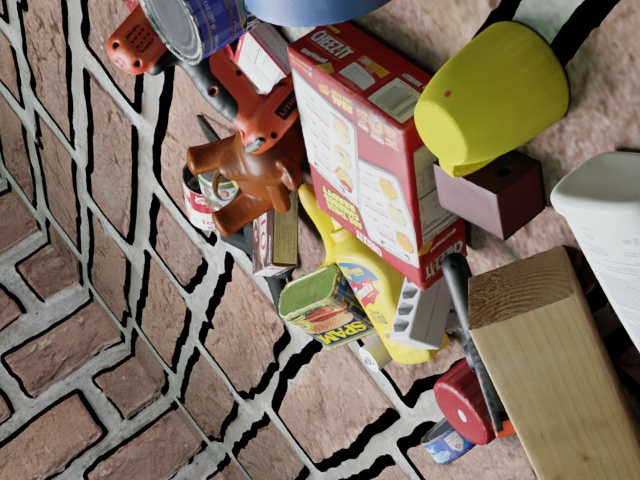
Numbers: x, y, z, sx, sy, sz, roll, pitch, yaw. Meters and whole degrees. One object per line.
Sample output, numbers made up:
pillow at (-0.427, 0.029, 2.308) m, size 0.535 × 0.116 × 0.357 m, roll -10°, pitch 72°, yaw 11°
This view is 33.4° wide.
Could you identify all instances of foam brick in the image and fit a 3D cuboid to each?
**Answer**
foam brick at (0.141, -0.045, 0.888) m, size 0.078 × 0.053 × 0.051 m, roll 32°, pitch 150°, yaw 44°

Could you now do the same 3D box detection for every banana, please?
banana at (0.010, 0.004, 1.244) m, size 0.198 × 0.069 × 0.037 m, roll 91°, pitch -179°, yaw -53°

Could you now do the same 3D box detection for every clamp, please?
clamp at (0.156, 0.105, 1.005) m, size 0.120 × 0.039 × 0.171 m, roll 37°, pitch -143°, yaw -63°
clamp at (-0.070, 0.030, 1.491) m, size 0.164 × 0.036 × 0.210 m, roll 54°, pitch 160°, yaw 1°

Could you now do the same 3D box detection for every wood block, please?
wood block at (0.206, 0.123, 0.910) m, size 0.206 × 0.090 × 0.090 m, roll 63°, pitch -163°, yaw -21°

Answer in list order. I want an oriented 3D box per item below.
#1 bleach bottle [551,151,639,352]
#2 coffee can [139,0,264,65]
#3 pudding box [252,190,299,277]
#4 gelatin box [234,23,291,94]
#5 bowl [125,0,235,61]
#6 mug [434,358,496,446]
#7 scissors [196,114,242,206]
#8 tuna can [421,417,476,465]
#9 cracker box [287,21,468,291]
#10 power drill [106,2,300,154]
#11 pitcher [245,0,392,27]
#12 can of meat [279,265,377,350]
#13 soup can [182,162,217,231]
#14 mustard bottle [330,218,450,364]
bleach bottle at (0.260, 0.058, 0.776) m, size 0.103 × 0.068 × 0.250 m, roll 18°, pitch 141°, yaw 60°
coffee can at (-0.081, -0.235, 0.952) m, size 0.103 × 0.140 × 0.103 m, roll 45°, pitch 158°, yaw 24°
pudding box at (-0.055, -0.016, 1.308) m, size 0.090 × 0.039 × 0.113 m, roll 151°, pitch 119°, yaw -70°
gelatin box at (-0.048, -0.183, 1.121) m, size 0.089 × 0.030 × 0.073 m, roll 49°, pitch 159°, yaw 8°
bowl at (-0.166, -0.246, 1.186) m, size 0.162 × 0.055 × 0.162 m, roll 49°, pitch 174°, yaw 6°
mug at (0.168, 0.157, 1.103) m, size 0.093 × 0.081 × 0.117 m, roll 56°, pitch 160°, yaw -2°
scissors at (-0.108, -0.119, 1.347) m, size 0.016 × 0.096 × 0.202 m, roll 51°, pitch -162°, yaw -42°
tuna can at (0.158, 0.217, 1.212) m, size 0.034 × 0.086 × 0.086 m, roll 52°, pitch 160°, yaw 2°
cracker box at (0.058, -0.079, 0.993) m, size 0.164 × 0.072 × 0.213 m, roll 40°, pitch 156°, yaw 36°
power drill at (-0.085, -0.190, 1.031) m, size 0.187 × 0.184 × 0.057 m, roll 40°, pitch 163°, yaw -10°
pitcher at (-0.003, -0.284, 0.750) m, size 0.145 × 0.149 × 0.243 m, roll -125°, pitch 17°, yaw -48°
can of meat at (0.013, 0.079, 1.267) m, size 0.102 × 0.057 × 0.083 m, roll -25°, pitch 133°, yaw 38°
soup can at (-0.155, -0.065, 1.485) m, size 0.068 × 0.068 × 0.102 m, roll 47°, pitch 159°, yaw 20°
mustard bottle at (0.066, 0.045, 1.184) m, size 0.191 × 0.058 × 0.096 m, roll 59°, pitch 161°, yaw -11°
